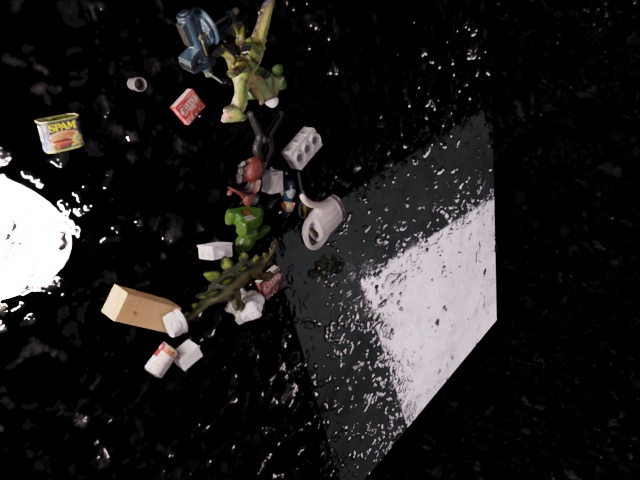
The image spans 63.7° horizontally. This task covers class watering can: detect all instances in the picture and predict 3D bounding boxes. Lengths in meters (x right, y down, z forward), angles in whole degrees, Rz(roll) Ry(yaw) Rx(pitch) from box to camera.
[{"bbox_3d":[0.006,-0.105,2.090,0.228,0.105,0.339,-43,147,-29],"label":"watering can"}]

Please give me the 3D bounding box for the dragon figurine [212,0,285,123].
[{"bbox_3d":[-0.192,-0.539,1.589,0.413,0.123,0.239,-58,147,-10],"label":"dragon figurine"}]

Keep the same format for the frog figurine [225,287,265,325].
[{"bbox_3d":[-0.255,0.253,1.895,0.139,0.160,0.120,-42,131,-30],"label":"frog figurine"}]
